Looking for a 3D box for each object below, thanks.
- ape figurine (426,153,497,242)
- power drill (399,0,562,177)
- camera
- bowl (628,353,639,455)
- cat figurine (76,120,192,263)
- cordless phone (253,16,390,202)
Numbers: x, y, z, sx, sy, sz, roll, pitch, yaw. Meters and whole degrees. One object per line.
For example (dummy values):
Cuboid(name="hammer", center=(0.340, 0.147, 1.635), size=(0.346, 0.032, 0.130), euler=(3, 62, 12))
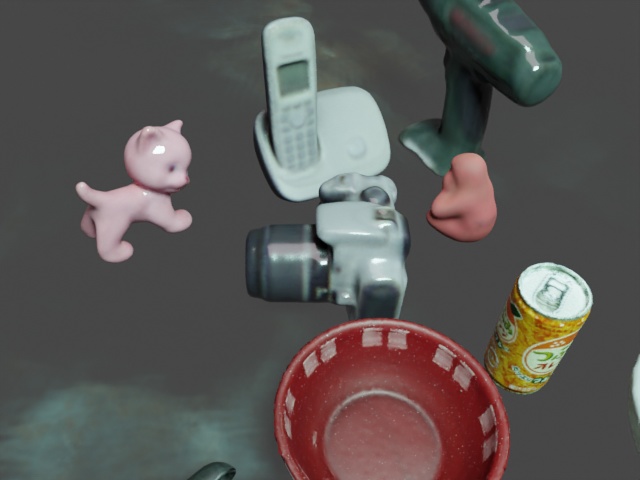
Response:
Cuboid(name="ape figurine", center=(0.143, -0.048, 0.569), size=(0.078, 0.092, 0.076), euler=(-22, 51, -23))
Cuboid(name="power drill", center=(0.147, -0.183, 0.620), size=(0.076, 0.208, 0.229), euler=(-23, 51, -23))
Cuboid(name="camera", center=(0.005, 0.002, 0.507), size=(0.137, 0.101, 0.143), euler=(0, 46, -3))
Cuboid(name="bowl", center=(0.292, 0.145, 0.402), size=(0.167, 0.075, 0.167), euler=(2, 46, -2))
Cuboid(name="cat figurine", center=(-0.170, -0.058, 0.543), size=(0.128, 0.118, 0.067), euler=(-33, 56, -30))
Cuboid(name="cordless phone", center=(0.004, -0.139, 0.585), size=(0.148, 0.185, 0.094), euler=(-23, 51, -23))
